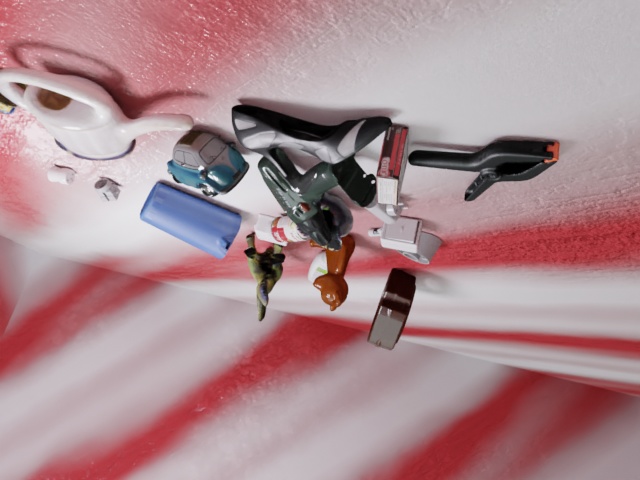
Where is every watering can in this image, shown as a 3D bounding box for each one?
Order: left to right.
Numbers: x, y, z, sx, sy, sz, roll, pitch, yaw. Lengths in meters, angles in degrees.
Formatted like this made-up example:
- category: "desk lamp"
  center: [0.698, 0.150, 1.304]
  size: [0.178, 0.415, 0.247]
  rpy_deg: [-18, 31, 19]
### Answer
- category: "watering can"
  center: [-0.380, -0.207, 0.904]
  size: [0.347, 0.105, 0.221]
  rpy_deg: [16, 165, -1]

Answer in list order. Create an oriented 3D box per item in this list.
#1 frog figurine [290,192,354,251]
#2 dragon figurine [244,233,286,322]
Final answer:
- category: "frog figurine"
  center: [0.003, -0.057, 1.128]
  size: [0.137, 0.121, 0.162]
  rpy_deg: [7, -161, -1]
- category: "dragon figurine"
  center: [-0.160, 0.131, 1.512]
  size: [0.122, 0.420, 0.237]
  rpy_deg: [0, 124, -2]
